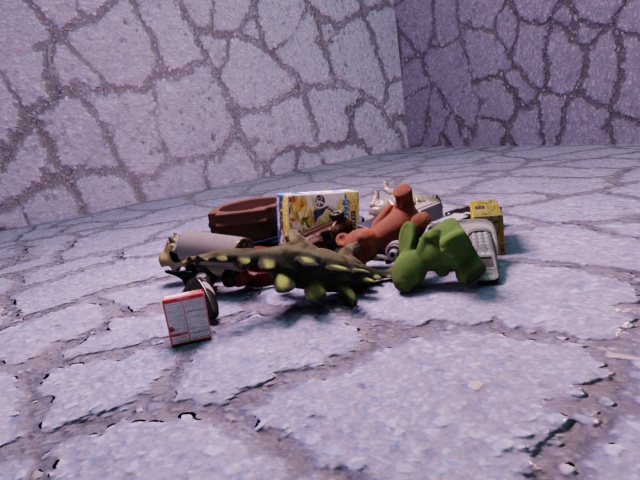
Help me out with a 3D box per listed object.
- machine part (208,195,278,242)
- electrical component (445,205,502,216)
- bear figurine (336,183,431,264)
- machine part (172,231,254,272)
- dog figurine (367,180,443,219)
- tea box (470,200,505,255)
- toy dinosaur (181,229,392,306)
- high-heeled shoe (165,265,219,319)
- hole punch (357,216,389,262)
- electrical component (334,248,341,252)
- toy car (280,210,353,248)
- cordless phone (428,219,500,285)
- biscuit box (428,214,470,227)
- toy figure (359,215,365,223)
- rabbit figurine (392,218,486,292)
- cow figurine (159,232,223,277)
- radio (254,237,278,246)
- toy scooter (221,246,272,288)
[{"bbox_3d":[-0.178,-0.055,1.420,0.201,0.087,0.201,-6,13,11],"label":"machine part"},{"bbox_3d":[0.403,-0.053,1.435,0.134,0.058,0.115,-18,15,-34],"label":"electrical component"},{"bbox_3d":[0.135,-0.021,1.203,0.196,0.120,0.131,-24,-24,-4],"label":"bear figurine"},{"bbox_3d":[-0.234,0.023,1.196,0.244,0.079,0.079,7,20,31],"label":"machine part"},{"bbox_3d":[0.253,-0.083,1.594,0.191,0.121,0.172,18,59,24],"label":"dog figurine"},{"bbox_3d":[0.395,-0.032,1.274,0.068,0.098,0.169,-4,13,13],"label":"tea box"},{"bbox_3d":[-0.034,0.050,1.066,0.471,0.105,0.199,4,14,-16],"label":"toy dinosaur"},{"bbox_3d":[-0.239,0.118,1.158,0.145,0.086,0.249,20,10,-44],"label":"high-heeled shoe"},{"bbox_3d":[0.160,-0.004,1.325,0.116,0.092,0.142,6,16,35],"label":"hole punch"},{"bbox_3d":[0.051,0.045,1.282,0.102,0.045,0.078,-19,-11,-46],"label":"electrical component"},{"bbox_3d":[-0.003,-0.004,1.290,0.202,0.089,0.053,-23,22,-31],"label":"toy car"},{"bbox_3d":[0.298,0.038,1.116,0.147,0.088,0.184,-5,33,12],"label":"cordless phone"},{"bbox_3d":[0.289,-0.009,1.314,0.202,0.062,0.059,-20,19,-38],"label":"biscuit box"},{"bbox_3d":[0.057,-0.042,1.603,0.155,0.058,0.064,-5,-24,19],"label":"toy figure"},{"bbox_3d":[0.208,0.027,1.057,0.170,0.121,0.159,-32,40,10],"label":"rabbit figurine"},{"bbox_3d":[-0.300,0.041,1.320,0.195,0.127,0.085,-5,11,2],"label":"cow figurine"},{"bbox_3d":[-0.187,0.029,1.421,0.230,0.073,0.131,-6,15,15],"label":"radio"},{"bbox_3d":[-0.134,0.063,1.244,0.135,0.075,0.184,-4,17,17],"label":"toy scooter"}]
